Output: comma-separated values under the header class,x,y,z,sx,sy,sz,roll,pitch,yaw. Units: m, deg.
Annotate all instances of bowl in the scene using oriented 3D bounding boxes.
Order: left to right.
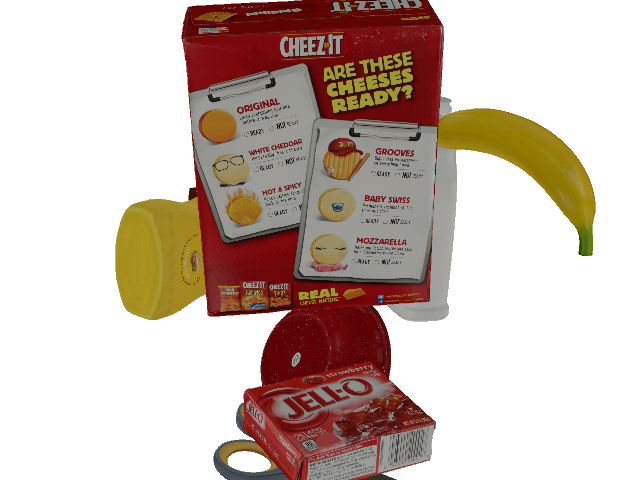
class,x,y,z,sx,sy,sz,roll,pitch,yaw
bowl,-0.008,0.124,1.079,0.162,0.162,0.055,0,-16,42

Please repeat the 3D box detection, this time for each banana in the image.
class,x,y,z,sx,sy,sz,roll,pitch,yaw
banana,0.159,-0.067,0.874,0.037,0.070,0.198,5,29,-43

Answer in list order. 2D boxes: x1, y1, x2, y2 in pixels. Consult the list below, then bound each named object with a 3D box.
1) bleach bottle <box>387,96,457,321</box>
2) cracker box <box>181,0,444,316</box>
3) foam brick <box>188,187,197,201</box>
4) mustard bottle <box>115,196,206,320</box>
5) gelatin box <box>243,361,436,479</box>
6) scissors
class,x,y,z,sx,sy,sz,roll,pitch,yaw
bleach bottle,0.122,-0.040,1.236,0.068,0.251,0.103,-1,22,-22
cracker box,-0.004,-0.055,0.737,0.164,0.214,0.072,-4,32,-4
foam brick,-0.119,-0.031,1.278,0.078,0.053,0.051,-3,29,-3
mustard bottle,-0.091,0.002,0.932,0.058,0.096,0.191,13,19,35
gelatin box,0.010,0.105,0.615,0.089,0.030,0.073,-8,27,-28
scissors,0.002,0.182,0.816,0.202,0.016,0.096,27,39,31
